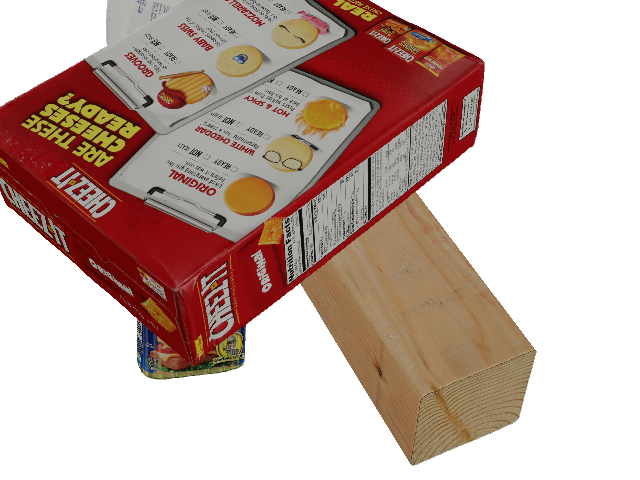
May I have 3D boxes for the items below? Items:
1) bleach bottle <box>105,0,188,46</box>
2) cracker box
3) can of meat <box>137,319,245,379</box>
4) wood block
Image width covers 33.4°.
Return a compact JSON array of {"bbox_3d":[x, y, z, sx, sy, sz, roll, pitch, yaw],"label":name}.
[{"bbox_3d":[-0.045,-0.152,0.858,0.251,0.068,0.103,24,-31,1],"label":"bleach bottle"},{"bbox_3d":[-0.043,-0.055,0.571,0.213,0.072,0.164,-38,56,-26],"label":"cracker box"},{"bbox_3d":[-0.116,0.075,0.967,0.102,0.084,0.057,-4,19,-21],"label":"can of meat"},{"bbox_3d":[0.057,0.045,0.776,0.090,0.206,0.091,-20,-38,-17],"label":"wood block"}]
